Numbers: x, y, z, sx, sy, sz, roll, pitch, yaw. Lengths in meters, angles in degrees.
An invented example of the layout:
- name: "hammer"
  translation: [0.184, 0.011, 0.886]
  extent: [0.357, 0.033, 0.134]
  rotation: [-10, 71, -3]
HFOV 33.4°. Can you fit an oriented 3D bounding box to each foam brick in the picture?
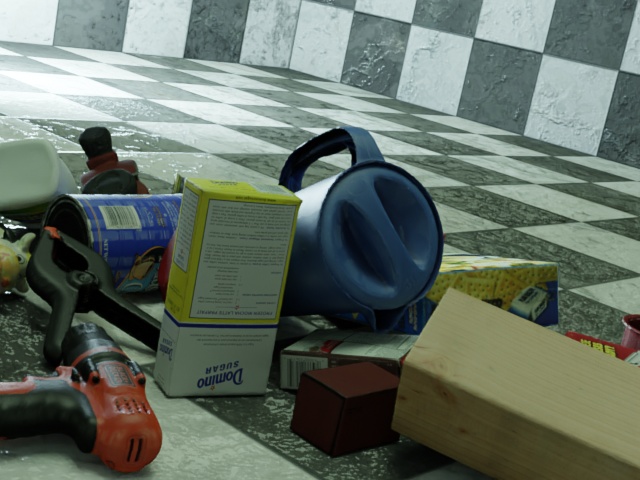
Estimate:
- name: "foam brick"
  translation: [0.025, 0.133, 0.853]
  extent: [0.078, 0.053, 0.051]
  rotation: [-2, 19, -44]

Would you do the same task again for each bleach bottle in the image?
- name: "bleach bottle"
  translation: [-0.307, -0.051, 1.178]
  extent: [0.102, 0.068, 0.251]
  rotation: [-8, -7, 0]

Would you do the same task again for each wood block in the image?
- name: "wood block"
  translation: [0.167, 0.131, 0.796]
  extent: [0.206, 0.090, 0.090]
  rotation: [23, 48, 17]

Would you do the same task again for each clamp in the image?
- name: "clamp"
  translation: [-0.203, 0.051, 0.953]
  extent: [0.120, 0.039, 0.171]
  rotation: [9, 35, -36]

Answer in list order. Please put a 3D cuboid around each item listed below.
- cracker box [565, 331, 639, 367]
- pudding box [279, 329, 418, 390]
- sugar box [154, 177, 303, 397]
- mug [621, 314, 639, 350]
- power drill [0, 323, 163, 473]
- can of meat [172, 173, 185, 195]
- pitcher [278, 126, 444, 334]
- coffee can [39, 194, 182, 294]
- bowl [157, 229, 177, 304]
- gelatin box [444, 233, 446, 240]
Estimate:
- name: "cracker box"
  translation: [0.304, 0.158, 0.941]
  extent: [0.214, 0.072, 0.164]
  rotation: [15, 14, 19]
- name: "pudding box"
  translation: [0.032, 0.108, 0.945]
  extent: [0.114, 0.039, 0.090]
  rotation: [3, 9, 21]
- name: "sugar box"
  translation: [-0.077, 0.041, 0.881]
  extent: [0.093, 0.176, 0.048]
  rotation: [4, 18, -29]
- name: "mug"
  translation: [0.349, 0.129, 1.067]
  extent: [0.117, 0.081, 0.093]
  rotation: [6, 15, -20]
- name: "power drill"
  translation: [-0.219, 0.103, 0.764]
  extent: [0.187, 0.057, 0.185]
  rotation: [4, 16, -26]
- name: "can of meat"
  translation: [-0.135, -0.018, 1.229]
  extent: [0.084, 0.102, 0.057]
  rotation: [11, 13, -9]
- name: "pitcher"
  translation: [-0.007, 0.001, 1.016]
  extent: [0.145, 0.149, 0.243]
  rotation: [43, -28, -20]
- name: "coffee can"
  translation: [-0.198, 0.004, 1.085]
  extent: [0.140, 0.103, 0.103]
  rotation: [-2, 19, -42]
- name: "bowl"
  translation: [-0.103, 0.014, 0.984]
  extent: [0.055, 0.162, 0.162]
  rotation: [30, 7, -21]
- name: "gelatin box"
  translation: [0.105, 0.022, 1.292]
  extent: [0.089, 0.073, 0.030]
  rotation: [10, 10, 32]
